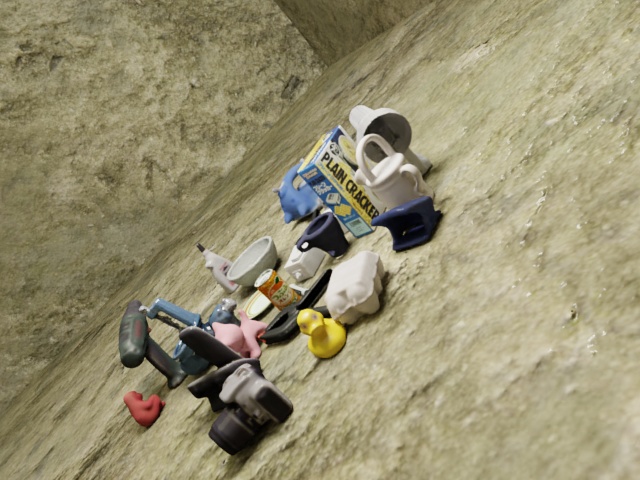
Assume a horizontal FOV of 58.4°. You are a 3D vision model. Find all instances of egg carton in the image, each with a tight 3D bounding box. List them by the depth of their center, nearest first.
[{"bbox_3d":[0.068,0.088,1.081,0.107,0.069,0.150,-32,22,28],"label":"egg carton"}]

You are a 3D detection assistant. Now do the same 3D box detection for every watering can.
[{"bbox_3d":[0.141,-0.136,1.220,0.172,0.194,0.101,-26,26,40],"label":"watering can"}]

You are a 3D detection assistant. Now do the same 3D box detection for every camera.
[{"bbox_3d":[-0.141,0.294,1.007,0.137,0.101,0.142,-49,20,-16],"label":"camera"}]

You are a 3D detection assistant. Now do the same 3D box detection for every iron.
[{"bbox_3d":[-0.045,-0.173,1.742,0.118,0.142,0.259,-22,28,45],"label":"iron"}]

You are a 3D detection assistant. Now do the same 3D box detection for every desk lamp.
[{"bbox_3d":[0.157,-0.220,1.337,0.118,0.214,0.203,-41,19,5],"label":"desk lamp"}]

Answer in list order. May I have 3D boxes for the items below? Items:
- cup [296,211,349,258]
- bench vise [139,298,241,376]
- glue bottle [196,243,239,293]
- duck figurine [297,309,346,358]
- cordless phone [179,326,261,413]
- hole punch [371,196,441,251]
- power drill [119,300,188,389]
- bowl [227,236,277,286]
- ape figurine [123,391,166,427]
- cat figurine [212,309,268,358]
[{"bbox_3d":[0.012,0.005,1.327,0.118,0.095,0.091,-42,19,1],"label":"cup"},{"bbox_3d":[-0.301,0.191,1.356,0.207,0.220,0.121,-45,20,-7],"label":"bench vise"},{"bbox_3d":[-0.298,0.073,1.672,0.037,0.173,0.078,-22,29,46],"label":"glue bottle"},{"bbox_3d":[-0.007,0.160,1.049,0.077,0.086,0.104,-44,19,-2],"label":"duck figurine"},{"bbox_3d":[-0.224,0.246,1.144,0.147,0.185,0.094,-32,22,28],"label":"cordless phone"},{"bbox_3d":[0.168,-0.046,1.134,0.108,0.091,0.101,-22,28,46],"label":"hole punch"},{"bbox_3d":[-0.424,0.270,1.449,0.075,0.209,0.229,-40,20,8],"label":"power drill"},{"bbox_3d":[-0.173,0.072,1.580,0.167,0.075,0.167,-37,20,16],"label":"bowl"},{"bbox_3d":[-0.429,0.396,1.371,0.077,0.092,0.076,-27,25,37],"label":"ape figurine"},{"bbox_3d":[-0.178,0.206,1.240,0.067,0.118,0.128,-28,24,36],"label":"cat figurine"}]
